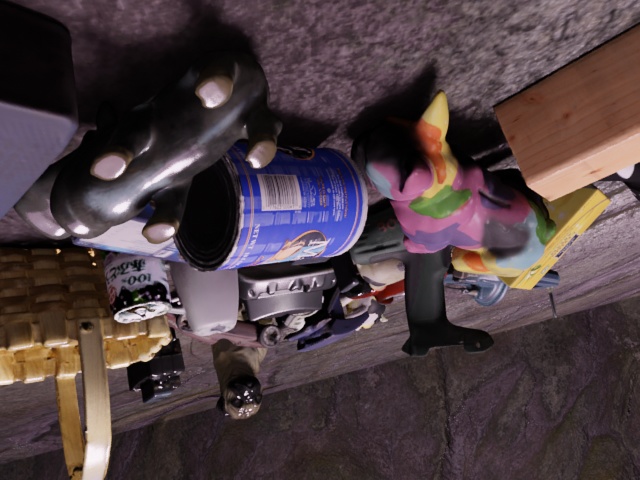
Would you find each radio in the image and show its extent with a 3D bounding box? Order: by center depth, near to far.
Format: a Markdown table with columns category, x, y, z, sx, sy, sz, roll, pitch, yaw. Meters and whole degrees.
| category | x | y | z | sx | sy | sz | roll | pitch | yaw |
| --- | --- | --- | --- | --- | --- | --- | --- | --- | --- |
| radio | -0.255 | -0.052 | 0.315 | 0.230 | 0.073 | 0.131 | -31 | 154 | 33 |

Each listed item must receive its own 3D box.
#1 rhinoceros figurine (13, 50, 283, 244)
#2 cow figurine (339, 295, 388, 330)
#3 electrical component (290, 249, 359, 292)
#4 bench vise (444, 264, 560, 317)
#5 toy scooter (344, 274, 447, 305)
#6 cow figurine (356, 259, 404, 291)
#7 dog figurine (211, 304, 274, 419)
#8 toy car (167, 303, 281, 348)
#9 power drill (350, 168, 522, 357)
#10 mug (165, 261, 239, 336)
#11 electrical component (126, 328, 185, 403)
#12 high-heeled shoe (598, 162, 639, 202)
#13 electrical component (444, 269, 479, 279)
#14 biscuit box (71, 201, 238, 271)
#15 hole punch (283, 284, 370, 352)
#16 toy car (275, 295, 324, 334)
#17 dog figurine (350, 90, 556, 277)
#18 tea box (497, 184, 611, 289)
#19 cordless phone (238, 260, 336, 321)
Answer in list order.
| category | x | y | z | sx | sy | sz | roll | pitch | yaw |
| --- | --- | --- | --- | --- | --- | --- | --- | --- | --- |
| rhinoceros figurine | -0.118 | -0.060 | 0.354 | 0.190 | 0.112 | 0.073 | -32 | 135 | 7 |
| cow figurine | 0.101 | 0.139 | 1.113 | 0.098 | 0.068 | 0.167 | -26 | 159 | 11 |
| electrical component | -0.001 | -0.002 | 0.570 | 0.048 | 0.119 | 0.075 | -4 | 160 | -29 |
| bench vise | 0.326 | 0.055 | 0.938 | 0.240 | 0.129 | 0.223 | 11 | 160 | -18 |
| toy scooter | 0.137 | 0.072 | 0.942 | 0.184 | 0.075 | 0.135 | -17 | 160 | 14 |
| cow figurine | 0.144 | 0.008 | 0.767 | 0.195 | 0.085 | 0.127 | -19 | 166 | 13 |
| dog figurine | -0.130 | 0.224 | 0.981 | 0.121 | 0.190 | 0.172 | -29 | 158 | 34 |
| toy car | -0.156 | 0.139 | 0.845 | 0.202 | 0.053 | 0.089 | 17 | 173 | -32 |
| power drill | 0.155 | 0.035 | 0.661 | 0.232 | 0.207 | 0.086 | -12 | -175 | 23 |
| mug | -0.146 | 0.060 | 0.645 | 0.109 | 0.107 | 0.081 | -8 | 158 | -26 |
| electrical component | -0.269 | 0.189 | 0.865 | 0.058 | 0.134 | 0.115 | -1 | 154 | -36 |
| high-heeled shoe | 0.364 | -0.075 | 0.665 | 0.145 | 0.086 | 0.248 | -39 | 139 | 5 |
| electrical component | 0.218 | 0.014 | 0.821 | 0.045 | 0.102 | 0.078 | 4 | 178 | -39 |
| biscuit box | -0.130 | -0.019 | 0.508 | 0.059 | 0.063 | 0.202 | -27 | 158 | 26 |
| hole punch | 0.014 | 0.152 | 0.966 | 0.142 | 0.092 | 0.116 | -31 | -163 | 44 |
| toy car | -0.042 | 0.100 | 0.879 | 0.056 | 0.073 | 0.201 | -8 | 159 | -19 |
| dog figurine | 0.131 | -0.047 | 0.512 | 0.192 | 0.108 | 0.219 | 18 | 170 | 21 |
| tea box | 0.312 | -0.014 | 0.748 | 0.098 | 0.068 | 0.169 | 9 | 122 | -51 |
| cordless phone | -0.036 | 0.019 | 0.692 | 0.146 | 0.089 | 0.184 | -6 | 147 | -23 |
